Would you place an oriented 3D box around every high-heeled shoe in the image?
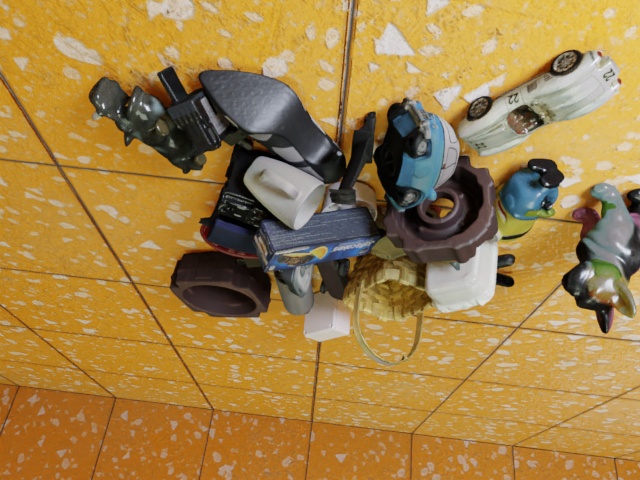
[{"bbox_3d":[-0.064,-0.162,0.787,0.249,0.086,0.145,32,173,-11],"label":"high-heeled shoe"}]

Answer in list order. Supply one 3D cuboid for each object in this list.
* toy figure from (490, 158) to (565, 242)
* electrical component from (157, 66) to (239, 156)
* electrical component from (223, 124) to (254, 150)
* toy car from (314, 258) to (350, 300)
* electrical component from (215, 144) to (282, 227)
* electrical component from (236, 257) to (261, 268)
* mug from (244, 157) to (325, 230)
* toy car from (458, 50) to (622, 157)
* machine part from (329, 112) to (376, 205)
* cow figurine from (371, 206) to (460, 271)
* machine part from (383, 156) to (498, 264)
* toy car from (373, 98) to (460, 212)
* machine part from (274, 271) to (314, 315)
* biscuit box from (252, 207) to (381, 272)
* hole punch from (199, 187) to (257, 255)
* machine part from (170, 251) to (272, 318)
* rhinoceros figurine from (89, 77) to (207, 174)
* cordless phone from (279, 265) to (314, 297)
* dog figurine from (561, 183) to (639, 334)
[{"bbox_3d":[0.320,-0.055,0.851,0.089,0.082,0.180,14,148,-8],"label":"toy figure"},{"bbox_3d":[-0.169,-0.184,0.737,0.048,0.075,0.119,-11,116,27],"label":"electrical component"},{"bbox_3d":[-0.128,-0.170,0.807,0.063,0.021,0.094,-22,139,40],"label":"electrical component"},{"bbox_3d":[0.033,0.076,1.171,0.089,0.053,0.202,18,154,24],"label":"toy car"},{"bbox_3d":[-0.089,-0.081,0.861,0.134,0.115,0.058,15,153,-14],"label":"electrical component"},{"bbox_3d":[-0.136,0.026,1.134,0.102,0.045,0.078,-12,117,26],"label":"electrical component"},{"bbox_3d":[-0.060,-0.075,0.778,0.107,0.080,0.109,32,-177,15],"label":"mug"},{"bbox_3d":[0.273,-0.170,0.684,0.073,0.056,0.202,30,144,-34],"label":"toy car"},{"bbox_3d":[0.052,-0.109,0.758,0.039,0.139,0.084,21,151,4],"label":"machine part"},{"bbox_3d":[0.173,-0.009,0.917,0.195,0.127,0.085,-10,149,31],"label":"cow figurine"},{"bbox_3d":[0.181,-0.046,0.813,0.180,0.179,0.056,-6,151,22],"label":"machine part"},{"bbox_3d":[0.144,-0.124,0.765,0.103,0.109,0.161,-10,141,-16],"label":"toy car"},{"bbox_3d":[-0.056,0.105,1.216,0.079,0.079,0.243,4,150,6],"label":"machine part"},{"bbox_3d":[-0.002,-0.003,0.852,0.203,0.063,0.059,-9,150,-31],"label":"biscuit box"},{"bbox_3d":[-0.131,-0.016,0.911,0.142,0.092,0.115,13,138,-16],"label":"hole punch"},{"bbox_3d":[-0.226,0.105,1.246,0.201,0.087,0.201,-2,148,15],"label":"machine part"},{"bbox_3d":[-0.244,-0.170,0.793,0.112,0.073,0.190,-4,152,40],"label":"rhinoceros figurine"},{"bbox_3d":[0.000,0.019,1.026,0.184,0.089,0.146,-35,160,-5],"label":"cordless phone"},{"bbox_3d":[0.472,0.034,0.833,0.192,0.219,0.108,9,154,-1],"label":"dog figurine"}]
